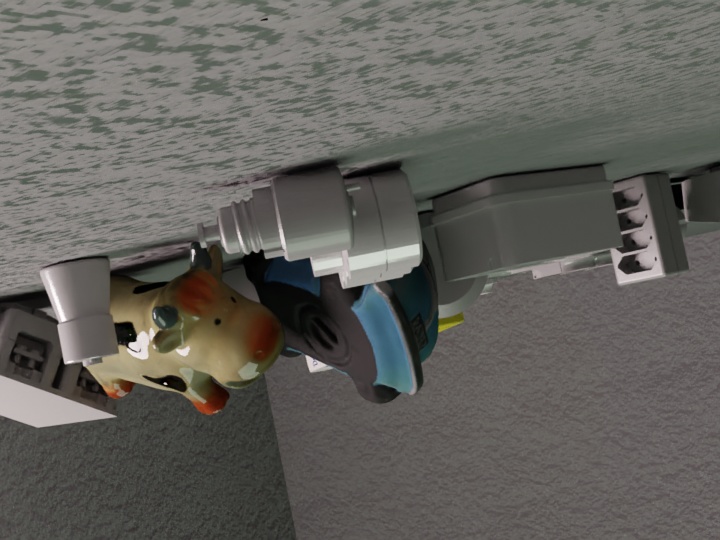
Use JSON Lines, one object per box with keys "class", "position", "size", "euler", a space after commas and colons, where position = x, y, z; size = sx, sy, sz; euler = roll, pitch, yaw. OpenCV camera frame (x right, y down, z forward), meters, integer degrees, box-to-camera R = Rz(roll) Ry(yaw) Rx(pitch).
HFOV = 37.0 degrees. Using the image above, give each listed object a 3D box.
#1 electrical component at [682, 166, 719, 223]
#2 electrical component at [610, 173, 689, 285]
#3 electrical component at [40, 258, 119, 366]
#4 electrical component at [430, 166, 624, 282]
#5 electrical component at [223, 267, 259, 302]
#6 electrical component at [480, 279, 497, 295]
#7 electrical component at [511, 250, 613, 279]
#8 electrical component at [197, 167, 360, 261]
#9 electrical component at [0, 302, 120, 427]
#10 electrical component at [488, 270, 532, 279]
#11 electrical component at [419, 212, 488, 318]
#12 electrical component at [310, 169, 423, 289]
{"class": "electrical component", "position": [0.327, -0.060, 0.918], "size": [0.099, 0.064, 0.099], "euler": [-11, 176, -1]}
{"class": "electrical component", "position": [0.245, -0.035, 0.892], "size": [0.076, 0.083, 0.047], "euler": [-8, 175, -43]}
{"class": "electrical component", "position": [-0.176, 0.028, 0.686], "size": [0.044, 0.065, 0.044], "euler": [-11, 177, -1]}
{"class": "electrical component", "position": [0.113, -0.032, 0.731], "size": [0.113, 0.057, 0.078], "euler": [-9, 176, -34]}
{"class": "electrical component", "position": [-0.074, 0.021, 0.921], "size": [0.099, 0.064, 0.099], "euler": [-12, 177, -1]}
{"class": "electrical component", "position": [0.072, 0.010, 1.240], "size": [0.150, 0.061, 0.089], "euler": [-11, 177, -8]}
{"class": "electrical component", "position": [0.215, -0.032, 1.028], "size": [0.089, 0.061, 0.150], "euler": [-14, 175, 40]}
{"class": "electrical component", "position": [-0.037, -0.024, 0.508], "size": [0.078, 0.040, 0.040], "euler": [-11, 177, -3]}
{"class": "electrical component", "position": [-0.277, 0.082, 0.895], "size": [0.105, 0.060, 0.186], "euler": [26, 157, -29]}
{"class": "electrical component", "position": [0.143, -0.018, 1.094], "size": [0.100, 0.048, 0.100], "euler": [-11, 175, 40]}
{"class": "electrical component", "position": [0.055, -0.004, 0.827], "size": [0.080, 0.080, 0.051], "euler": [-11, -178, -8]}
{"class": "electrical component", "position": [-0.011, -0.017, 0.600], "size": [0.074, 0.052, 0.138], "euler": [-11, 177, -4]}
